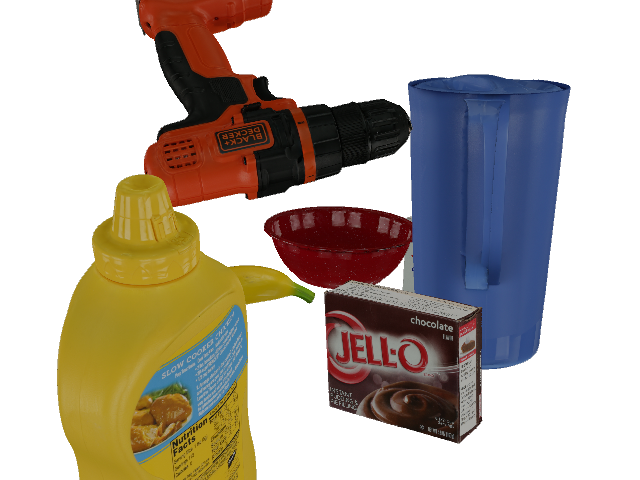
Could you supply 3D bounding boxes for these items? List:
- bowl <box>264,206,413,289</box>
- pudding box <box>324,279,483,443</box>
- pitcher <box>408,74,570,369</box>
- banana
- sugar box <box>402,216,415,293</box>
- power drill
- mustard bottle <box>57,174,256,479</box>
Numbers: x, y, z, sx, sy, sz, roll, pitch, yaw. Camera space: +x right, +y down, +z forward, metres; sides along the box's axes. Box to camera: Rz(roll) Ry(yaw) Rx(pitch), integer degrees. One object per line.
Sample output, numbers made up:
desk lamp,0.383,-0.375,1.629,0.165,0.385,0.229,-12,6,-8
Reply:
bowl,0.021,0.011,1.114,0.162,0.055,0.162,1,17,-1
pudding box,0.057,0.082,0.745,0.114,0.090,0.039,9,22,34
pitcher,0.136,-0.016,0.903,0.149,0.243,0.145,-10,17,-35
banana,-0.107,0.064,0.960,0.198,0.069,0.037,-20,27,13
sugar box,0.182,0.013,1.251,0.175,0.093,0.048,-8,17,-31
power drill,-0.046,-0.118,0.753,0.184,0.188,0.057,-13,-31,-11
mustard bottle,-0.066,0.062,0.444,0.058,0.192,0.096,17,34,27
